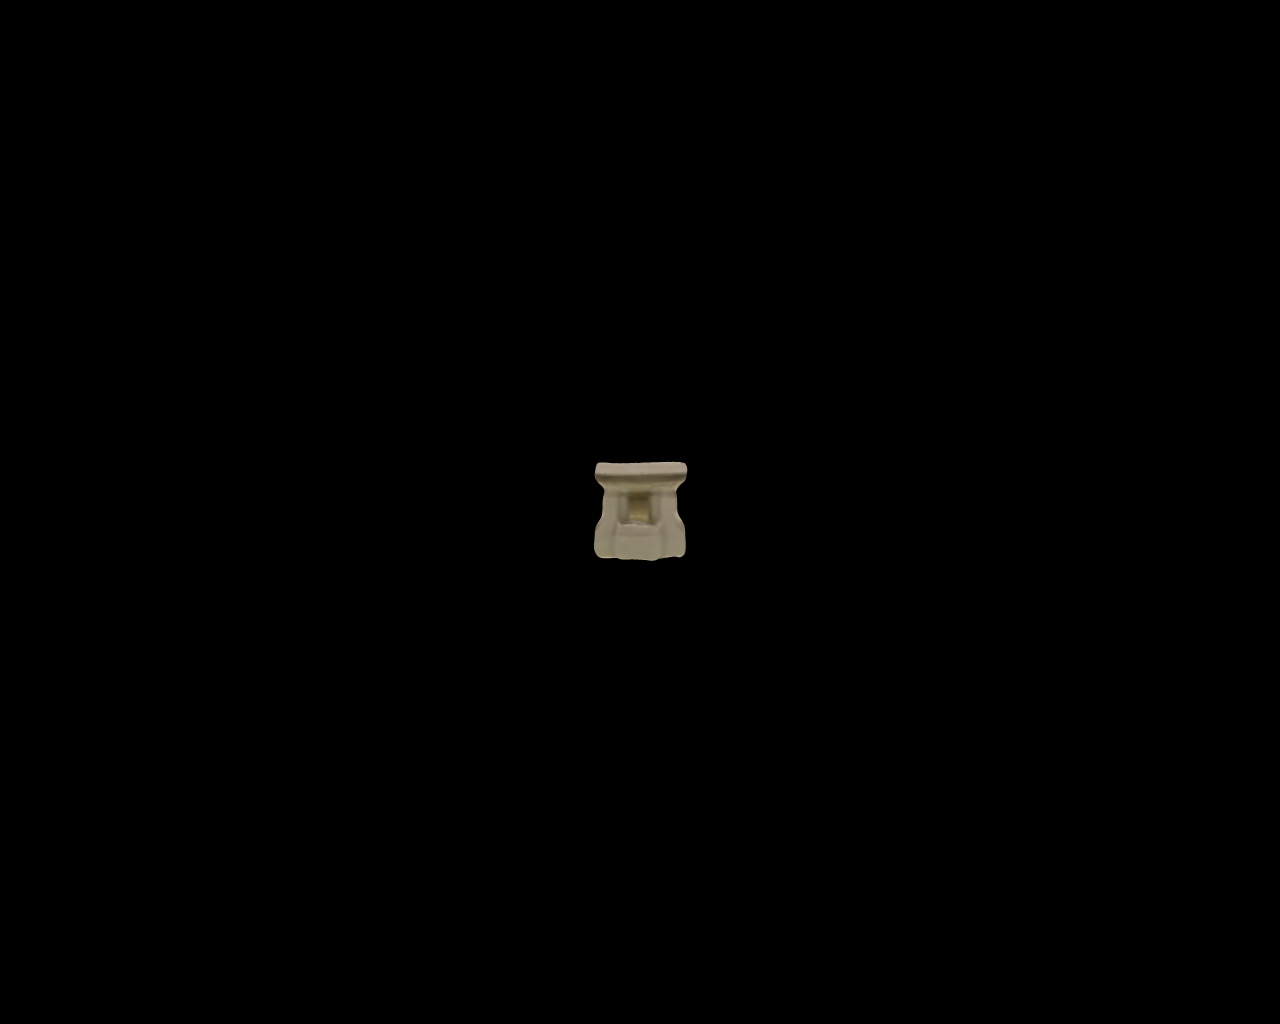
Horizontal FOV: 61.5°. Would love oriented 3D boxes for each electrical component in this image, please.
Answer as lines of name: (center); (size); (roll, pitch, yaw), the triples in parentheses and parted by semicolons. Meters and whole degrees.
electrical component: (0.001, -0.003, 0.650); (0.058, 0.057, 0.078); (0, 2, 4)
